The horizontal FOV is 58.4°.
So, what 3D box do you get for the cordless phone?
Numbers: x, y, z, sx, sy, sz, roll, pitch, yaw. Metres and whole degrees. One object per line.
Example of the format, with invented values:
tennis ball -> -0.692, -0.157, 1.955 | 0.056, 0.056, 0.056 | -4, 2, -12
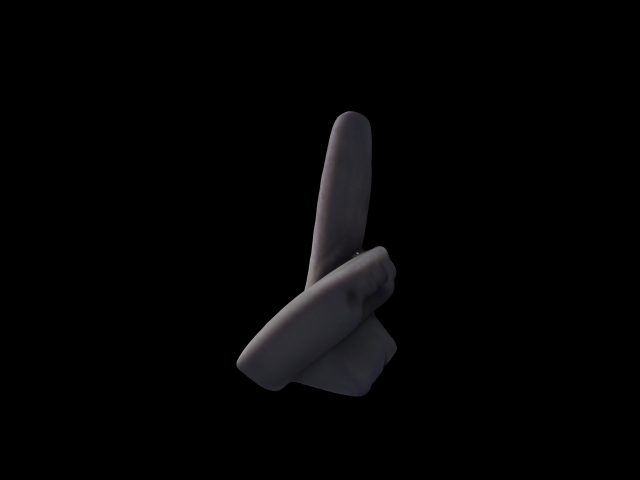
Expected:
cordless phone -> 0.004, 0.001, 0.400 | 0.094, 0.185, 0.148 | 2, 7, 14
